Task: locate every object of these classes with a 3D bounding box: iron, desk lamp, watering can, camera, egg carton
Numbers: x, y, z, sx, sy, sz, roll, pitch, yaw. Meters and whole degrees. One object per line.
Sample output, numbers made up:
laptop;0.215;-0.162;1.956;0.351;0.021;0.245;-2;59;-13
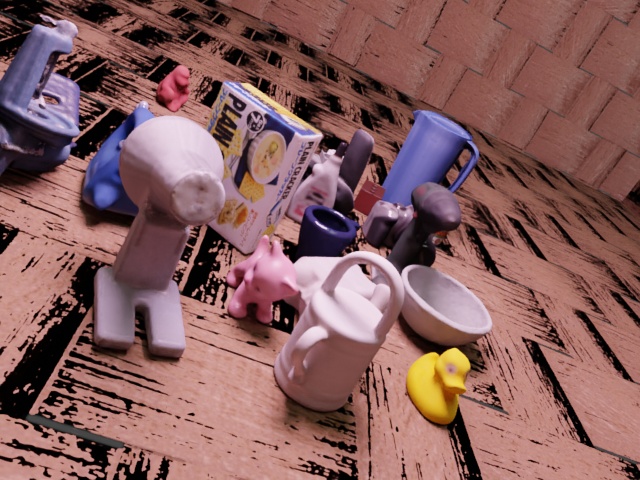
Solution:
iron;-0.277;-0.137;0.856;0.119;0.141;0.257;14;29;-29
desk lamp;-0.173;-0.015;0.649;0.118;0.213;0.202;13;29;-29
watering can;0.031;0.096;0.675;0.101;0.194;0.173;30;25;3
camera;0.174;-0.011;1.134;0.143;0.100;0.136;20;26;-19
egg carton;0.018;0.076;0.845;0.151;0.069;0.107;2;36;-45

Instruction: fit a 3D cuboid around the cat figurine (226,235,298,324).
cat figurine;-0.071;0.045;0.755;0.067;0.117;0.127;17;27;-24

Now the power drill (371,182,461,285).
power drill;0.169;-0.003;0.987;0.076;0.208;0.229;25;25;-7

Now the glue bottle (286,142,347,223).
glue bottle;0.005;-0.104;1.049;0.078;0.173;0.037;24;25;-9

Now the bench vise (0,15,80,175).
bench vise;-0.375;-0.168;0.720;0.121;0.219;0.207;25;25;-7

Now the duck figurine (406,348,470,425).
duck figurine;0.168;0.184;0.778;0.078;0.086;0.104;21;26;-16

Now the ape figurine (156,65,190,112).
ape figurine;-0.314;-0.338;1.254;0.076;0.092;0.078;43;28;27

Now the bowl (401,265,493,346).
bowl;0.190;0.119;0.937;0.168;0.074;0.167;23;25;-12

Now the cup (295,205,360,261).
cup;0.009;0.003;0.943;0.118;0.095;0.091;-1;38;-47

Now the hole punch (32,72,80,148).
hole punch;-0.429;-0.206;0.889;0.109;0.091;0.100;9;31;-36

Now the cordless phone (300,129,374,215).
cordless phone;0.031;-0.154;1.157;0.147;0.185;0.094;41;28;25
